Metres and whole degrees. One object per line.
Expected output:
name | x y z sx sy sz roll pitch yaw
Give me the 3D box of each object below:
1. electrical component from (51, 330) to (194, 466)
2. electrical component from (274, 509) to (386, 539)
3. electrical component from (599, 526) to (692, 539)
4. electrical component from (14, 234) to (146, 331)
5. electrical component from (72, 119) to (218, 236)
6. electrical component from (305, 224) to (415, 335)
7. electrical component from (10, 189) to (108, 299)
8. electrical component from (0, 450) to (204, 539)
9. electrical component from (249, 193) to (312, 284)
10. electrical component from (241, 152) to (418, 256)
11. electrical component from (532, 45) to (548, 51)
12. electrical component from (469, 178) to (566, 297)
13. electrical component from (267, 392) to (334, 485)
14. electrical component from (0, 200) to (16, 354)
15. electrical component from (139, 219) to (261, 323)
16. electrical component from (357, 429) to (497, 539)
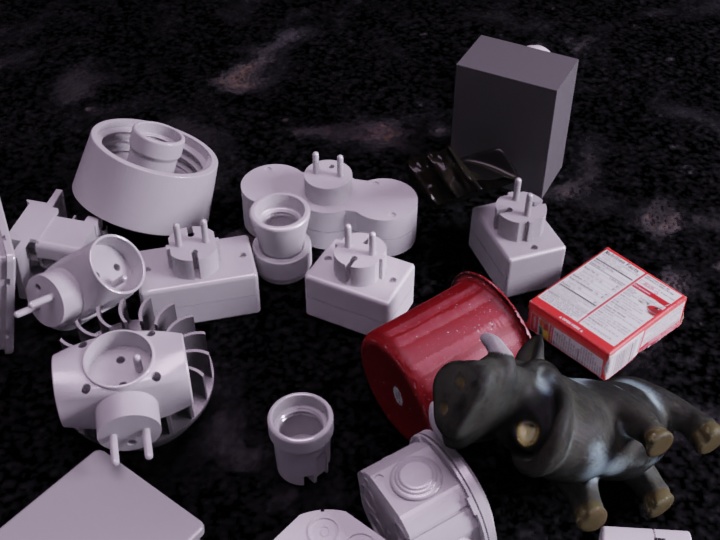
electrical component | -0.137 0.079 0.630 0.077 0.044 0.079 -9 50 -9
electrical component | -0.017 0.175 0.583 0.080 0.051 0.080 0 42 0
electrical component | 0.154 0.168 0.589 0.047 0.055 0.055 5 42 11
electrical component | -0.198 0.015 0.728 0.079 0.077 0.043 -28 90 -51
electrical component | -0.162 -0.079 0.830 0.108 0.060 0.108 16 26 -8
electrical component | 0.000 0.000 0.758 0.066 0.076 0.047 18 45 19
electrical component | -0.226 -0.018 0.804 0.064 0.042 0.081 10 43 6
electrical component | -0.146 0.162 0.599 0.100 0.048 0.100 28 49 27
electrical component | -0.058 -0.023 0.799 0.045 0.055 0.045 0 42 0
electrical component | -0.024 -0.059 0.825 0.138 0.073 0.052 8 43 9
electrical component | 0.147 -0.175 0.976 0.055 0.045 0.045 -33 52 -32
electrical component | 0.117 -0.032 0.794 0.047 0.076 0.065 -13 44 -15
electrical component | -0.036 0.105 0.664 0.040 0.046 0.040 0 42 0
electrical component | -0.270 0.000 0.742 0.048 0.099 0.099 -5 41 -25
electrical component | -0.117 -0.005 0.764 0.083 0.075 0.047 -9 43 -10
electrical component | 0.038 0.135 0.607 0.051 0.080 0.080 -25 47 -18
